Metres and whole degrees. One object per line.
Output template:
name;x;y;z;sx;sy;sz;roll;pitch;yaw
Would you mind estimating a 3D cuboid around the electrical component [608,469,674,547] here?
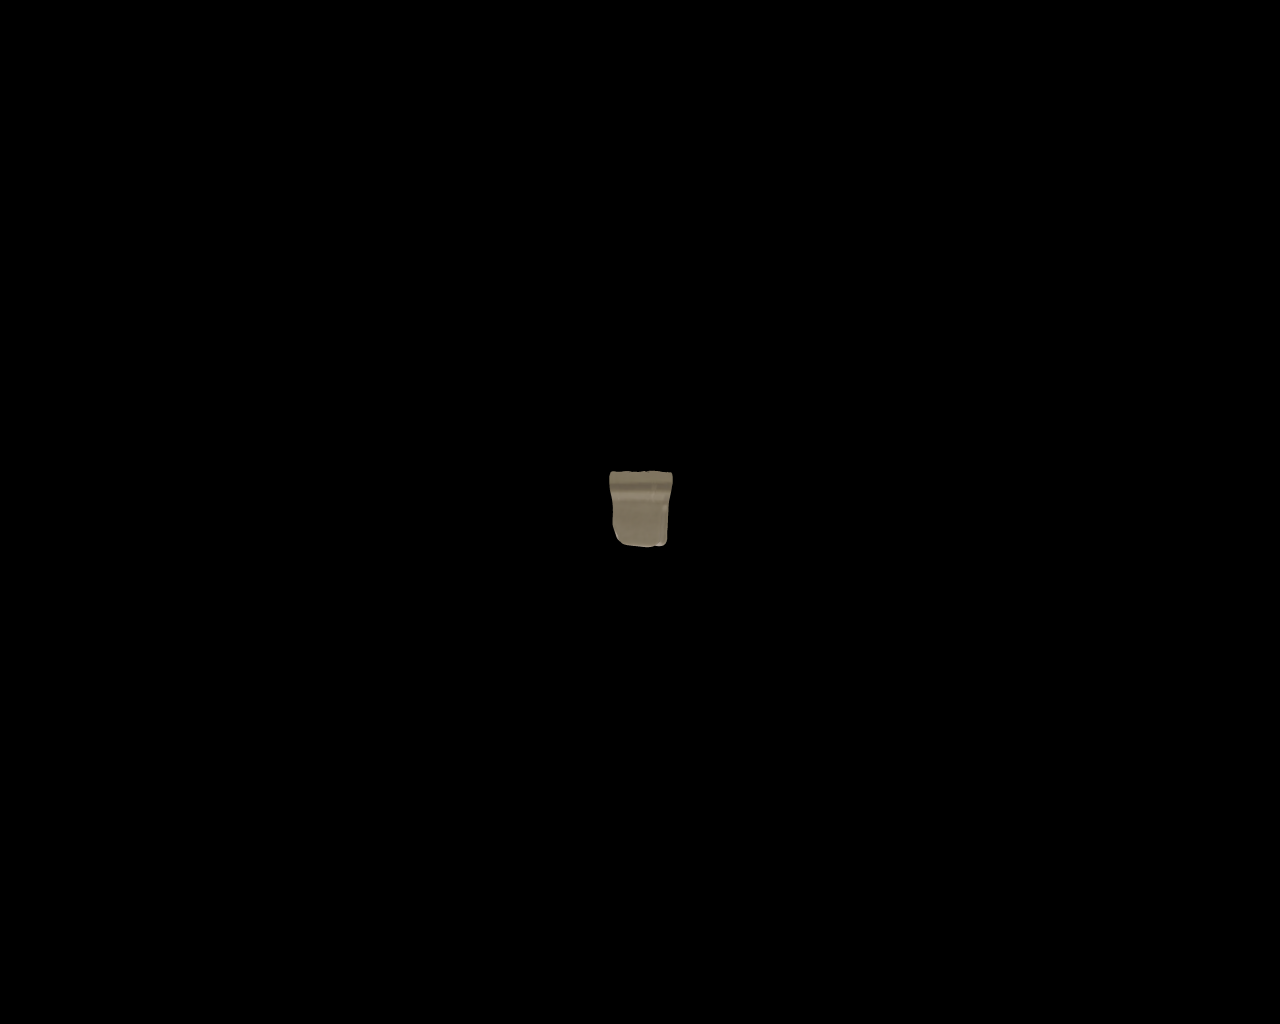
electrical component;0.001;-0.003;0.650;0.040;0.046;0.040;0;0;0
